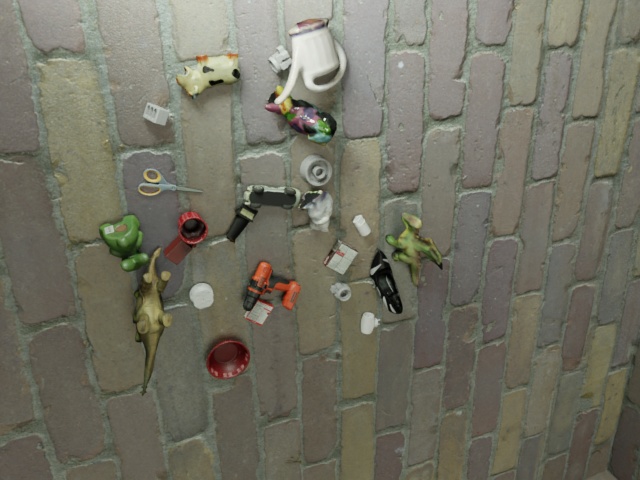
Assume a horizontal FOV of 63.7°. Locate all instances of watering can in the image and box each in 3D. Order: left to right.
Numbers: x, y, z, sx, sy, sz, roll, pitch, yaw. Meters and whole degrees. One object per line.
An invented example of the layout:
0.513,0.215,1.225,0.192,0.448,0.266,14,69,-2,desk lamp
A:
-0.039,-0.565,1.609,0.353,0.104,0.221,-36,118,-38,watering can

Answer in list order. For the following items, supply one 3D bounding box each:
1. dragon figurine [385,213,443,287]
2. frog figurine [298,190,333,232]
0.381,0.054,1.983,0.123,0.245,0.403,-33,117,-13,dragon figurine
0.006,-0.092,1.824,0.122,0.140,0.157,-29,118,8,frog figurine
